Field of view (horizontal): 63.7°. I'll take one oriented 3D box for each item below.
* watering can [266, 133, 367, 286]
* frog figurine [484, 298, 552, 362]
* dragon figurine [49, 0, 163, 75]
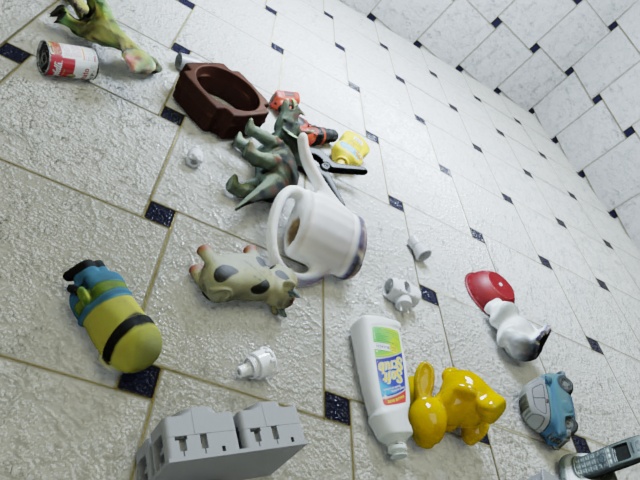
[{"bbox_3d":[0.003,-0.055,1.099,0.223,0.355,0.102,25,-31,-24],"label":"watering can"},{"bbox_3d":[0.473,0.222,1.274,0.161,0.120,0.139,25,36,34],"label":"frog figurine"},{"bbox_3d":[-0.478,-0.467,1.196,0.239,0.122,0.417,42,4,-40],"label":"dragon figurine"}]
